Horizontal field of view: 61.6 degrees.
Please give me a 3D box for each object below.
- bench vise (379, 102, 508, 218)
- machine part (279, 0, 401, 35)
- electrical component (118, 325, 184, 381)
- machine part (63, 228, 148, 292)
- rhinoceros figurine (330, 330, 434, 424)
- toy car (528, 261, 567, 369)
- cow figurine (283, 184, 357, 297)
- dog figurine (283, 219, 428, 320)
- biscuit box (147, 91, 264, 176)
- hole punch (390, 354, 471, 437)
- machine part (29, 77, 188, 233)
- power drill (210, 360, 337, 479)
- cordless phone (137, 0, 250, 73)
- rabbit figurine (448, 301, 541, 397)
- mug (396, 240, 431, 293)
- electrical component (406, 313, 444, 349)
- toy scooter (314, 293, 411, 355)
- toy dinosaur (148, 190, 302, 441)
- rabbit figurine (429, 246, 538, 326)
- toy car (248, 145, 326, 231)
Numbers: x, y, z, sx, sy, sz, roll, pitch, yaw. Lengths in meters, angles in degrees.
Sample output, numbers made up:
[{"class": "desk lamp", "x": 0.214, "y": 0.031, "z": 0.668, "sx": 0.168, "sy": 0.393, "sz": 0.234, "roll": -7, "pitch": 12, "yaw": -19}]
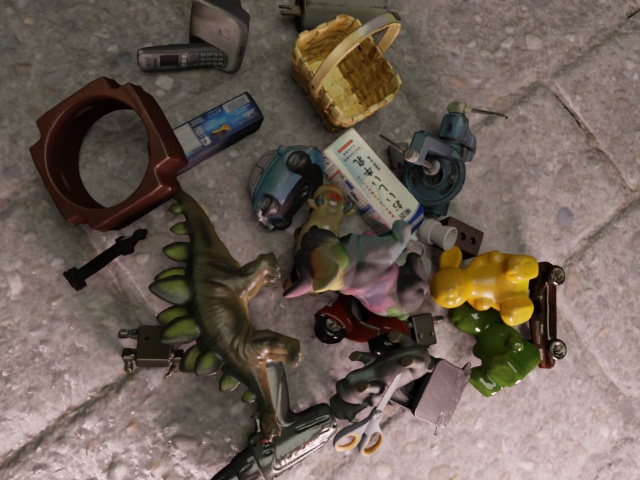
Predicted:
[{"class": "bench vise", "x": 0.213, "y": -0.154, "z": 0.966, "sx": 0.129, "sy": 0.240, "sz": 0.223, "roll": 29, "pitch": 102, "yaw": 30}, {"class": "machine part", "x": 0.040, "y": -0.441, "z": 1.040, "sx": 0.243, "sy": 0.079, "sz": 0.079, "roll": -5, "pitch": 81, "yaw": -16}, {"class": "electrical component", "x": -0.267, "y": 0.178, "z": 0.852, "sx": 0.102, "sy": 0.045, "sz": 0.078, "roll": -1, "pitch": 51, "yaw": -18}, {"class": "machine part", "x": -0.334, "y": 0.026, "z": 0.850, "sx": 0.139, "sy": 0.084, "sz": 0.039, "roll": -36, "pitch": 106, "yaw": -9}, {"class": "rhinoceros figurine", "x": 0.094, "y": 0.228, "z": 0.885, "sx": 0.190, "sy": 0.112, "sz": 0.073, "roll": -36, "pitch": 47, "yaw": 11}, {"class": "toy car", "x": 0.420, "y": 0.140, "z": 1.019, "sx": 0.053, "sy": 0.089, "sz": 0.202, "roll": 10, "pitch": 78, "yaw": -15}, {"class": "cow figurine", "x": -0.002, "y": -0.003, "z": 0.914, "sx": 0.085, "sy": 0.127, "sz": 0.195, "roll": 15, "pitch": 78, "yaw": -15}, {"class": "dog figurine", "x": 0.052, "y": 0.061, "z": 0.823, "sx": 0.219, "sy": 0.108, "sz": 0.191, "roll": -24, "pitch": 98, "yaw": -40}, {"class": "biscuit box", "x": -0.196, "y": -0.180, "z": 0.931, "sx": 0.203, "sy": 0.063, "sz": 0.059, "roll": -33, "pitch": 88, "yaw": -19}, {"class": "hole punch", "x": 0.186, "y": 0.255, "z": 0.940, "sx": 0.115, "sy": 0.092, "sz": 0.142, "roll": 35, "pitch": 76, "yaw": -35}, {"class": "machine part", "x": -0.325, "y": -0.130, "z": 0.837, "sx": 0.201, "sy": 0.087, "sz": 0.201, "roll": -30, "pitch": 83, "yaw": 8}, {"class": "power drill", "x": -0.098, "y": 0.277, "z": 0.858, "sx": 0.232, "sy": 0.086, "sz": 0.207, "roll": -17, "pitch": 79, "yaw": -17}, {"class": "cordless phone", "x": -0.219, "y": -0.345, "z": 0.911, "sx": 0.184, "sy": 0.146, "sz": 0.089, "roll": -14, "pitch": 76, "yaw": -20}, {"class": "rabbit figurine", "x": 0.317, "y": 0.168, "z": 0.975, "sx": 0.159, "sy": 0.121, "sz": 0.170, "roll": -31, "pitch": 73, "yaw": -22}, {"class": "mug", "x": 0.138, "y": 0.050, "z": 0.957, "sx": 0.107, "sy": 0.081, "sz": 0.109, "roll": 12, "pitch": 116, "yaw": -6}, {"class": "electrical component", "x": 0.189, "y": 0.168, "z": 0.986, "sx": 0.094, "sy": 0.021, "sz": 0.063, "roll": -9, "pitch": 82, "yaw": -17}, {"class": "toy scooter", "x": 0.076, "y": 0.125, "z": 0.937, "sx": 0.184, "sy": 0.075, "sz": 0.135, "roll": 17, "pitch": 53, "yaw": -20}, {"class": "toy dinosaur", "x": -0.157, "y": 0.080, "z": 0.829, "sx": 0.199, "sy": 0.105, "sz": 0.471, "roll": -13, "pitch": 61, "yaw": -16}, {"class": "rabbit figurine", "x": 0.264, "y": 0.067, "z": 0.931, "sx": 0.173, "sy": 0.162, "sz": 0.121, "roll": -9, "pitch": 116, "yaw": -18}, {"class": "toy car", "x": -0.069, "y": -0.101, "z": 0.935, "sx": 0.103, "sy": 0.109, "sz": 0.161, "roll": 35, "pitch": 85, "yaw": 26}]
